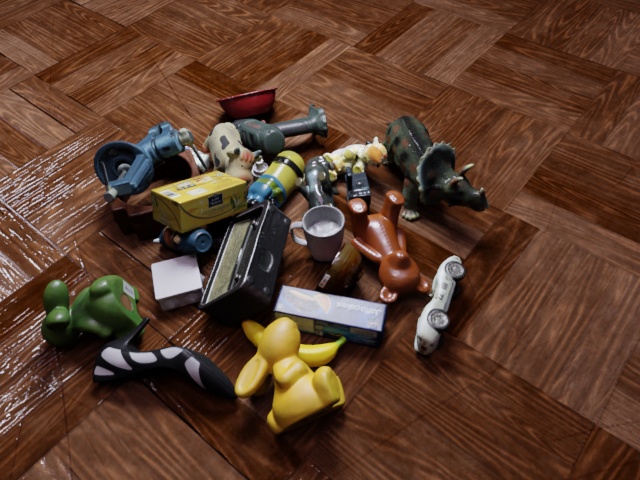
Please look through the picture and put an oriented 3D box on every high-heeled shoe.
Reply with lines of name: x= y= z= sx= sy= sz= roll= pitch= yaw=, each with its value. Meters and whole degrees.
high-heeled shoe: x=-0.270 y=0.240 z=0.917 sx=0.249 sy=0.086 sz=0.145 roll=33 pitch=81 yaw=16

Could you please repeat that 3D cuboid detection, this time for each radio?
radio: x=-0.138 y=0.039 z=1.028 sx=0.131 sy=0.073 sz=0.230 roll=-26 pitch=39 yaw=37

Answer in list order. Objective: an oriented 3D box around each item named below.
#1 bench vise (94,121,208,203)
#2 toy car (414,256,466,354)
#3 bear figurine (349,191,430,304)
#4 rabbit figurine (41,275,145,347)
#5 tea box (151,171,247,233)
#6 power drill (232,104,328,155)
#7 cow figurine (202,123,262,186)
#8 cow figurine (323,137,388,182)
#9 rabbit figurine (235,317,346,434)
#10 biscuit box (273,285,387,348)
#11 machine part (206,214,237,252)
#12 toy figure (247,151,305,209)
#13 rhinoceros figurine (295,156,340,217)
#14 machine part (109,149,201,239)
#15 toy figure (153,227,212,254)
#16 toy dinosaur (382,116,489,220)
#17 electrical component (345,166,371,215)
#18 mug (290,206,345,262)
bench vise: x=-0.364 y=-0.148 z=1.081 sx=0.224 sy=0.128 sz=0.241 roll=-8 pitch=33 yaw=6
toy car: x=0.220 y=0.116 z=0.983 sx=0.056 sy=0.073 sz=0.202 roll=17 pitch=53 yaw=15
bear figurine: x=0.134 y=0.017 z=1.038 sx=0.120 sy=0.131 sz=0.196 roll=-11 pitch=45 yaw=-13
rabbit figurine: x=-0.427 y=0.142 z=0.964 sx=0.170 sy=0.159 sz=0.121 roll=-26 pitch=62 yaw=1
tea box: x=-0.239 y=-0.079 z=1.076 sx=0.098 sy=0.068 sz=0.169 roll=24 pitch=32 yaw=36
power drill: x=-0.097 y=-0.275 z=1.304 sx=0.207 sy=0.085 sz=0.232 roll=-11 pitch=26 yaw=-18
cow figurine: x=-0.198 y=-0.192 z=1.217 sx=0.085 sy=0.127 sz=0.195 roll=5 pitch=44 yaw=-34
cow figurine: x=0.093 y=-0.185 z=1.207 sx=0.167 sy=0.068 sz=0.098 roll=-6 pitch=20 yaw=41
rabbit figurine: x=-0.054 y=0.218 z=0.888 sx=0.162 sy=0.121 sz=0.173 roll=-26 pitch=72 yaw=10
biscuit box: x=0.020 y=0.139 z=0.984 sx=0.203 sy=0.059 sz=0.063 roll=10 pitch=51 yaw=10
machine part: x=-0.212 y=-0.037 z=1.150 sx=0.084 sy=0.039 sz=0.139 roll=16 pitch=51 yaw=-8
toy figure: x=-0.098 y=-0.123 z=1.188 sx=0.082 sy=0.089 sz=0.180 roll=31 pitch=56 yaw=19
rhinoceros figurine: x=0.004 y=-0.101 z=1.156 sx=0.073 sy=0.112 sz=0.190 roll=-22 pitch=61 yaw=21
machine part: x=-0.362 y=-0.109 z=1.193 sx=0.201 sy=0.087 sz=0.202 roll=-18 pitch=50 yaw=-12
toy figure: x=-0.277 y=-0.004 z=1.086 sx=0.155 sy=0.064 sz=0.058 roll=9 pitch=65 yaw=44
toy dinosaur: x=0.205 y=-0.191 z=1.164 sx=0.131 sy=0.192 sz=0.405 roll=-15 pitch=52 yaw=-12
electrical component: x=0.080 y=-0.109 z=1.149 sx=0.048 sy=0.119 sz=0.075 roll=-8 pitch=48 yaw=-3
mug: x=-0.002 y=-0.003 z=1.073 sx=0.110 sy=0.107 sz=0.081 roll=-4 pitch=50 yaw=4
